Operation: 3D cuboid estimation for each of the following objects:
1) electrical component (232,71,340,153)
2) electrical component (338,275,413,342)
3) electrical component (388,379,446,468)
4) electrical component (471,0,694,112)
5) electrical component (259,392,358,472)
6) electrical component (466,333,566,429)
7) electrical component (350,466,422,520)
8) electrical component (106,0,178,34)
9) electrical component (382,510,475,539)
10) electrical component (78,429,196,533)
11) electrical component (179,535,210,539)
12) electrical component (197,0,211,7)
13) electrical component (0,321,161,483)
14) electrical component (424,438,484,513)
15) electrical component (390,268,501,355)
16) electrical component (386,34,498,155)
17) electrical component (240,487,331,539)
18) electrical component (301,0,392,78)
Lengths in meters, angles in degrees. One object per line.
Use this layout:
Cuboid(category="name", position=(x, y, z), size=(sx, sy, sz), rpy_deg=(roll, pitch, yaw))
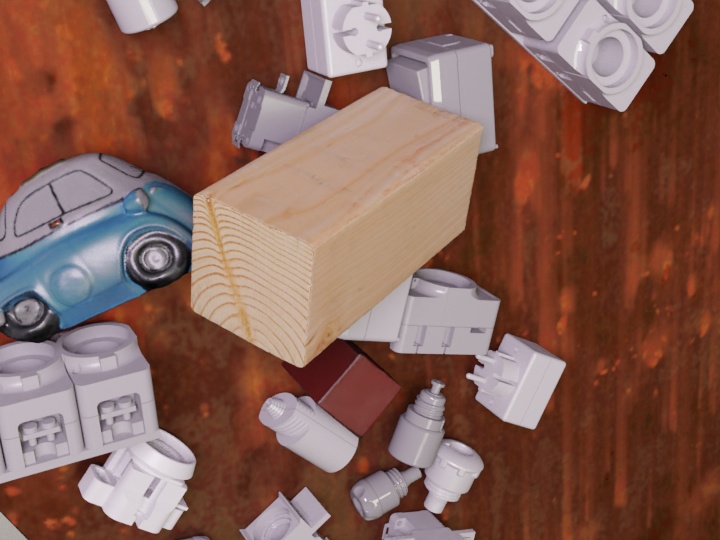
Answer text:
Cuboid(category="electrical component", position=(-0.054, -0.103, 0.762), size=(0.064, 0.042, 0.081), rpy_deg=(13, 102, -28))
Cuboid(category="electrical component", position=(0.000, 0.000, 0.816), size=(0.061, 0.062, 0.096), rpy_deg=(5, 106, -29))
Cuboid(category="electrical component", position=(0.053, 0.130, 0.906), size=(0.040, 0.040, 0.078), rpy_deg=(14, 102, -31))
Cuboid(category="electrical component", position=(0.164, -0.216, 0.822), size=(0.186, 0.060, 0.105), rpy_deg=(33, 91, -33))
Cuboid(category="electrical component", position=(-0.044, 0.123, 0.850), size=(0.081, 0.043, 0.043), rpy_deg=(38, 89, -33))
Cuboid(category="electrical component", position=(0.124, 0.091, 0.925), size=(0.077, 0.047, 0.065), rpy_deg=(20, 98, -32))
Cuboid(category="electrical component", position=(0.024, 0.185, 0.915), size=(0.061, 0.035, 0.035), rpy_deg=(-26, 118, -20))
Cuboid(category="electrical component", position=(-0.146, -0.187, 0.681), size=(0.040, 0.040, 0.078), rpy_deg=(-31, 120, -15))
Cuboid(category="electrical component", position=(0.055, 0.241, 0.935), size=(0.081, 0.064, 0.042), rpy_deg=(3, 108, -28))
Cuboid(category="electrical component", position=(-0.158, 0.151, 0.793), size=(0.078, 0.058, 0.057), rpy_deg=(30, 96, -33))
Cuboid(category="electrical component", position=(-0.145, 0.229, 0.843), size=(0.061, 0.035, 0.035), rpy_deg=(-4, 110, -24))
Cuboid(category="electrical component", position=(-0.080, -0.237, 0.683), size=(0.063, 0.079, 0.121), rpy_deg=(43, 86, -11))
Cuboid(category="electrical component", position=(-0.221, 0.086, 0.715), size=(0.150, 0.089, 0.061), rpy_deg=(-13, 114, -23))
Cuboid(category="electrical component", position=(0.076, 0.181, 0.936), size=(0.048, 0.048, 0.062), rpy_deg=(14, 108, -31))
Cuboid(category="electrical component", position=(0.062, 0.033, 0.868), size=(0.089, 0.050, 0.055), rpy_deg=(4, 107, -29))
Cuboid(category="electrical component", position=(0.060, -0.121, 0.802), size=(0.061, 0.062, 0.096), rpy_deg=(-16, 115, -22))
Cuboid(category="electrical component", position=(-0.057, 0.224, 0.883), size=(0.081, 0.042, 0.063), rpy_deg=(-43, 126, -7))
Cuboid(category="electrical component", position=(-0.003, -0.168, 0.742), size=(0.047, 0.077, 0.065), rpy_deg=(-15, 115, -22))
